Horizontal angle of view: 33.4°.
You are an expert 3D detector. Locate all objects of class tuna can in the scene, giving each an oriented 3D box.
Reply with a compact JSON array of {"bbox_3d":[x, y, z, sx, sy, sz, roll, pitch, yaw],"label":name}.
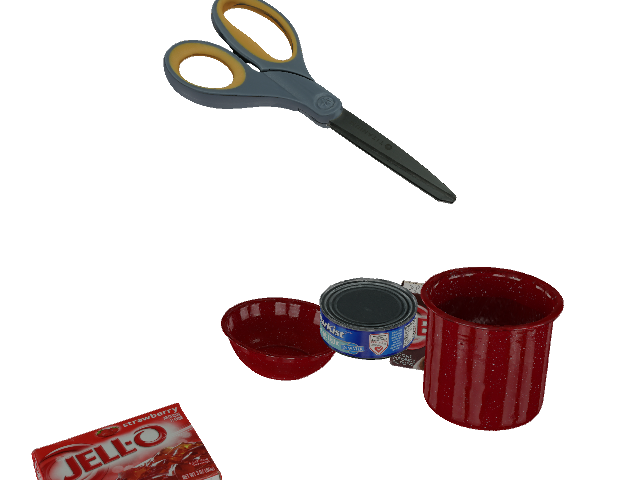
[{"bbox_3d":[0.041,0.068,0.934,0.086,0.034,0.086,1,28,-1],"label":"tuna can"}]

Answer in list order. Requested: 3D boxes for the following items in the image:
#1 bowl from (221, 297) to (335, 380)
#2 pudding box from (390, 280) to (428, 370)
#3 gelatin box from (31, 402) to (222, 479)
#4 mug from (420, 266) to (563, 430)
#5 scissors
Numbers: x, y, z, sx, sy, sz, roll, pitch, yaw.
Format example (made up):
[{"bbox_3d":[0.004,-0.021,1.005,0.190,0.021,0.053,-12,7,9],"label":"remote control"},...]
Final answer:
[{"bbox_3d":[-0.048,0.132,1.363,0.162,0.055,0.162,5,23,-2],"label":"bowl"},{"bbox_3d":[0.136,0.097,1.158,0.113,0.090,0.039,8,23,4],"label":"pudding box"},{"bbox_3d":[-0.106,0.130,0.586,0.089,0.030,0.073,-15,29,-20],"label":"gelatin box"},{"bbox_3d":[0.111,0.068,0.724,0.093,0.081,0.117,1,23,0],"label":"mug"},{"bbox_3d":[-0.018,-0.075,0.631,0.096,0.202,0.016,-28,-27,-20],"label":"scissors"}]
